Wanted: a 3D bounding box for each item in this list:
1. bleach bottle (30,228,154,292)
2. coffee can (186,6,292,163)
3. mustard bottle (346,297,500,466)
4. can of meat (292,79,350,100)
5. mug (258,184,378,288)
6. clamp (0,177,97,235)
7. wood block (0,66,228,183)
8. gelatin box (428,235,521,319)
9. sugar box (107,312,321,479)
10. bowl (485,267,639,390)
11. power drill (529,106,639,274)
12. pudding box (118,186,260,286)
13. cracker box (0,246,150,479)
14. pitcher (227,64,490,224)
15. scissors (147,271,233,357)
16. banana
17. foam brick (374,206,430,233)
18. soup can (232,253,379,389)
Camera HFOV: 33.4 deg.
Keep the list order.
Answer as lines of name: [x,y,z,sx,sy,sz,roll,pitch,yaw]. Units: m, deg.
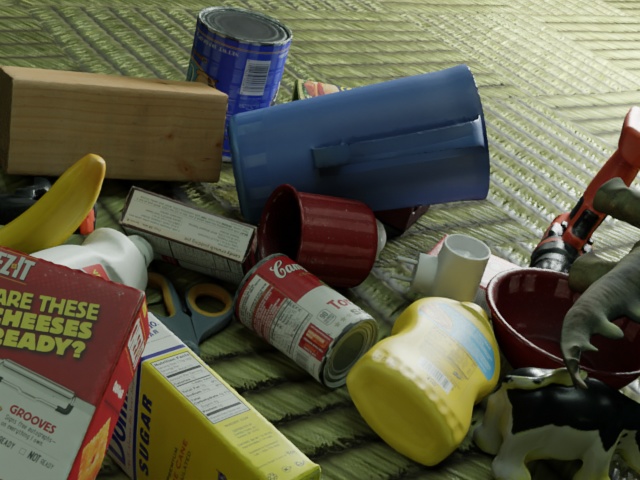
bleach bottle: [-0.195,0.046,0.767,0.068,0.102,0.250,-8,18,25]
coffee can: [-0.095,-0.169,1.158,0.102,0.140,0.103,12,29,-7]
mustard bottle: [0.097,0.097,0.860,0.096,0.058,0.191,43,32,5]
can of meat: [0.009,-0.148,1.264,0.084,0.057,0.102,8,29,-9]
mug: [-0.006,0.001,0.970,0.081,0.093,0.117,6,-7,-27]
clamp: [-0.238,-0.030,0.904,0.172,0.039,0.120,9,23,34]
wood block: [-0.204,-0.112,1.037,0.205,0.090,0.091,1,16,-25]
gelatin box: [0.145,0.034,1.033,0.089,0.030,0.073,26,30,17]
sugar box: [-0.080,0.132,0.678,0.176,0.093,0.048,34,33,32]
bowl: [0.215,0.090,0.941,0.162,0.055,0.162,12,29,-7]
power drill: [0.274,-0.033,1.056,0.057,0.188,0.184,35,28,4]
pudding box: [-0.108,-0.001,0.909,0.113,0.039,0.090,16,-16,3]
cracker box: [-0.204,0.109,0.572,0.164,0.072,0.213,17,65,3]
pitcher: [0.037,-0.086,1.021,0.243,0.149,0.145,-10,52,-2]
scissors: [-0.089,0.084,0.841,0.096,0.016,0.202,-3,34,-31]
banana: [-0.245,-0.005,0.819,0.198,0.069,0.037,-18,26,8]
foam brick: [0.088,-0.051,1.134,0.051,0.053,0.078,25,31,16]
soup can: [-0.012,0.065,0.859,0.102,0.068,0.068,34,33,30]
